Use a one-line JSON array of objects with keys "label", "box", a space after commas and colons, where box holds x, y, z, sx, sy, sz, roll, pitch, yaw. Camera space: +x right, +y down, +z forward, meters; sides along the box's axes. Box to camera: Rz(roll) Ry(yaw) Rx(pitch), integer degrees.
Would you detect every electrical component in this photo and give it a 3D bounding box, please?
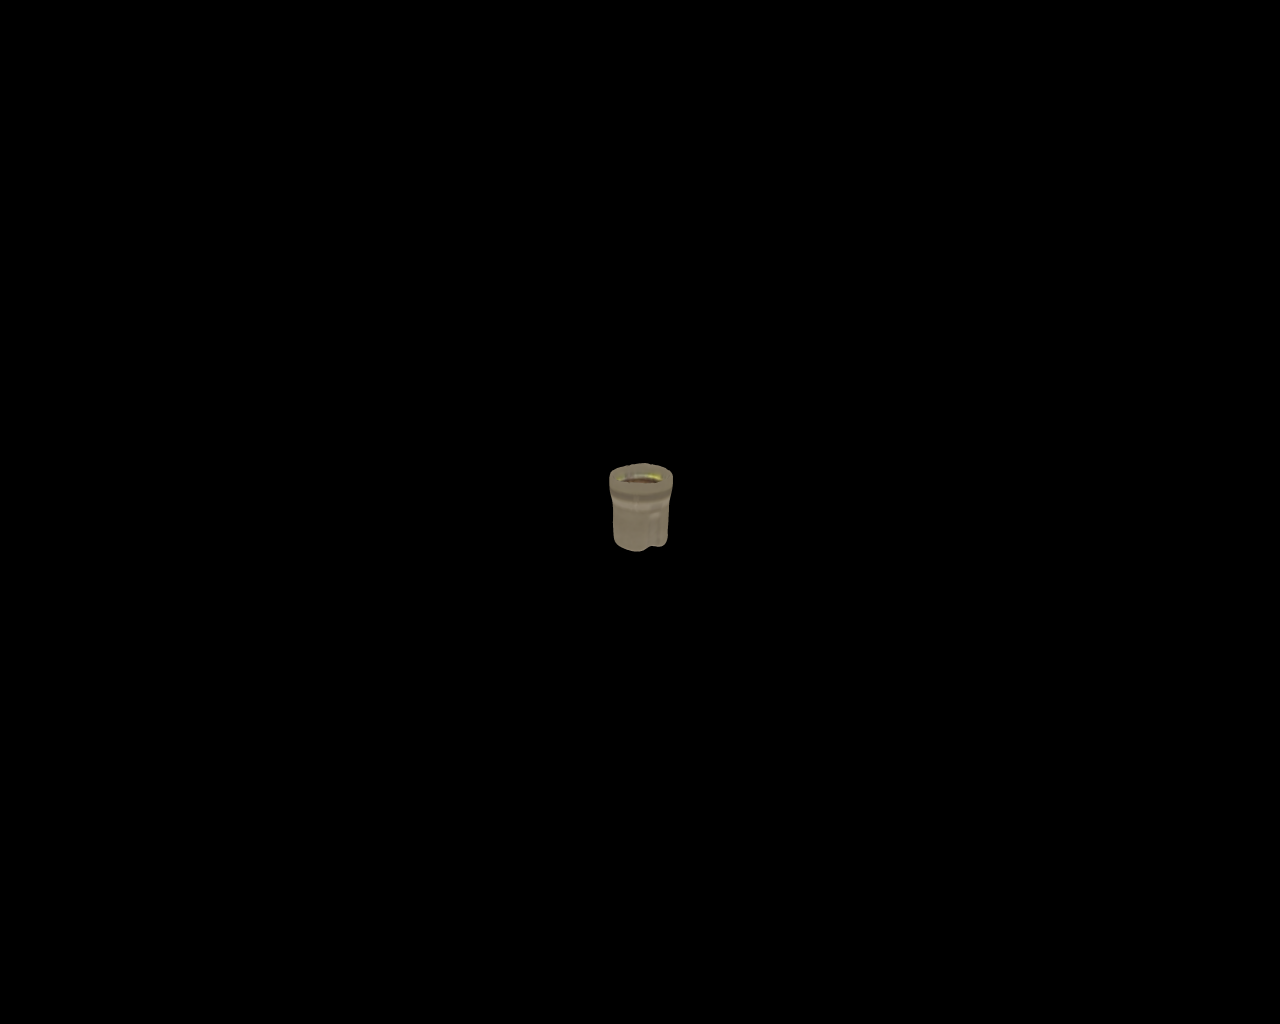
[{"label": "electrical component", "box": [0.001, -0.003, 0.650, 0.040, 0.046, 0.040, 0, 19, 0]}]
